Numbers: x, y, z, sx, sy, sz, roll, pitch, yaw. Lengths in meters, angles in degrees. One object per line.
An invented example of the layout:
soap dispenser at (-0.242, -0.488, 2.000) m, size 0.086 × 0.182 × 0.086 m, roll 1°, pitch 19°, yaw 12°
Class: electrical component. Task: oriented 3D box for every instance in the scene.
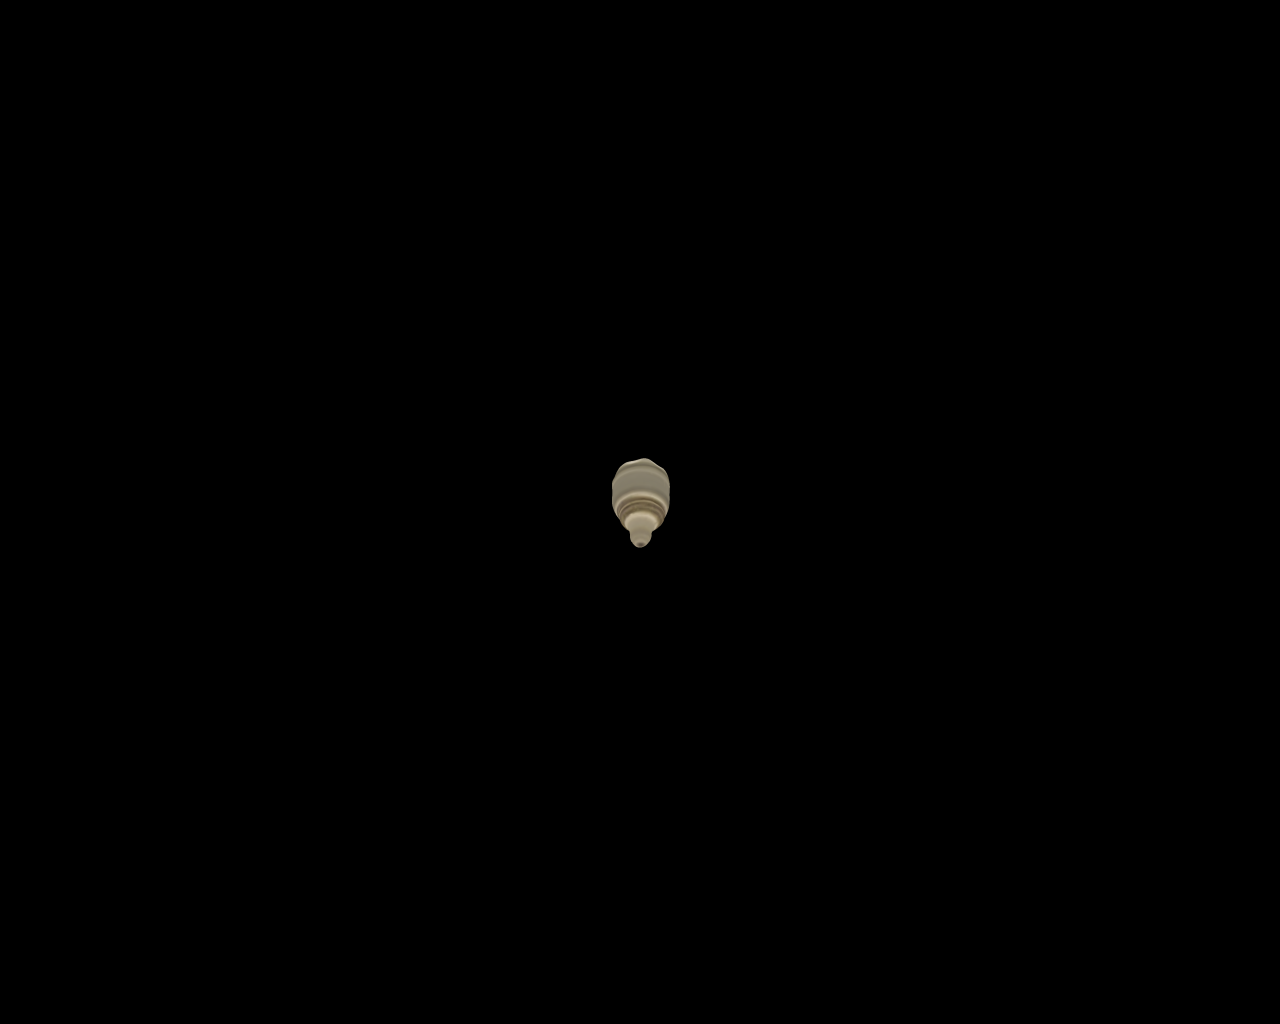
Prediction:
electrical component at (0.001, -0.003, 0.650) m, size 0.035 × 0.061 × 0.035 m, roll 0°, pitch -43°, yaw 0°
